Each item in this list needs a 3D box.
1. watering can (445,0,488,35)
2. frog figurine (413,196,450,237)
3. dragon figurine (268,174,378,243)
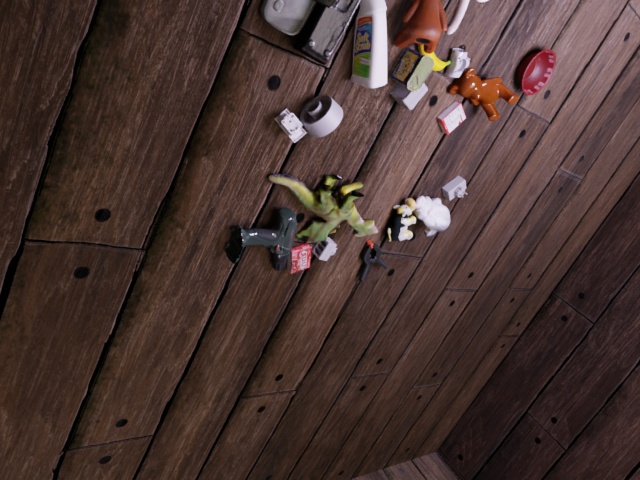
[{"bbox_3d":[0.420,-0.718,1.344,0.352,0.105,0.220,-50,141,-17],"label":"watering can"},{"bbox_3d":[0.398,-0.103,1.842,0.140,0.123,0.156,-59,140,-36],"label":"frog figurine"},{"bbox_3d":[0.005,-0.078,1.551,0.410,0.125,0.238,8,125,-24],"label":"dragon figurine"}]
